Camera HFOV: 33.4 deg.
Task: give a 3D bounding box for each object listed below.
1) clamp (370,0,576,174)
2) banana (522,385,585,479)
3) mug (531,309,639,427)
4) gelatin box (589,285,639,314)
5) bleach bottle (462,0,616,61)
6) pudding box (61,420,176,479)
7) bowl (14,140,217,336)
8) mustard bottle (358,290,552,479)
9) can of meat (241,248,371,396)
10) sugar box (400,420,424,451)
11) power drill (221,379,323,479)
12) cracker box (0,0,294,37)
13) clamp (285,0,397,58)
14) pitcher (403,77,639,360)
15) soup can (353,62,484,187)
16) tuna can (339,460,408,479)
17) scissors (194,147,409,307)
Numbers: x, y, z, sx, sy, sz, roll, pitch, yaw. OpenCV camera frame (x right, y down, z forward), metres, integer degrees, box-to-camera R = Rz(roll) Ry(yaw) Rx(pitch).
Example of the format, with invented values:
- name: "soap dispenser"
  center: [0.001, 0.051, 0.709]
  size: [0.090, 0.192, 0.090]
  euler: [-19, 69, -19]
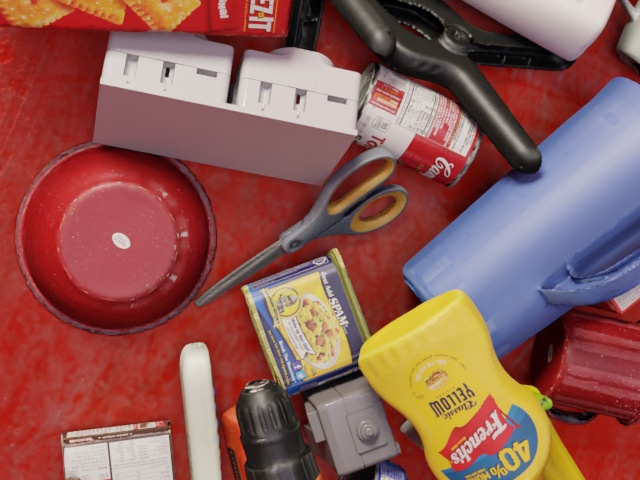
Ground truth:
- name: "clamp"
  center: [0.106, -0.143, 0.855]
  size: [0.210, 0.036, 0.164]
  euler: [24, 47, -6]
- name: "banana"
  center: [0.191, 0.178, 0.904]
  size: [0.037, 0.070, 0.197]
  euler: [-33, 129, 0]
- name: "mug"
  center: [0.228, 0.113, 0.912]
  size: [0.081, 0.093, 0.117]
  euler: [13, 128, -6]
- name: "gelatin box"
  center: [0.265, 0.023, 0.913]
  size: [0.089, 0.073, 0.030]
  euler: [-37, 99, -6]
- name: "bleach bottle"
  center: [0.121, -0.246, 0.867]
  size: [0.250, 0.068, 0.102]
  euler: [28, 60, -6]
- name: "pudding box"
  center: [-0.160, 0.208, 0.863]
  size: [0.090, 0.039, 0.113]
  euler: [-5, 97, -11]
- name: "bowl"
  center: [-0.159, 0.000, 0.839]
  size: [0.162, 0.055, 0.162]
  euler: [-1, 94, -11]
- name: "mustard bottle"
  center: [0.117, 0.139, 0.803]
  size: [0.096, 0.058, 0.191]
  euler: [-33, 98, 13]
- name: "can of meat"
  center: [-0.009, 0.069, 0.868]
  size: [0.084, 0.057, 0.102]
  euler: [-20, 88, -6]
- name: "sugar box"
  center: [0.152, 0.210, 0.895]
  size: [0.048, 0.093, 0.176]
  euler: [-45, 101, -6]
- name: "power drill"
  center: [-0.035, 0.178, 0.809]
  size: [0.057, 0.188, 0.184]
  euler: [-14, 98, -8]
- name: "cracker box"
  center: [-0.133, -0.218, 0.775]
  size: [0.213, 0.164, 0.072]
  euler: [1, 133, -11]
- name: "clamp"
  center: [0.007, -0.203, 0.832]
  size: [0.039, 0.120, 0.171]
  euler: [-11, 96, -49]
- name: "pitcher"
  center: [0.193, -0.004, 0.855]
  size: [0.243, 0.149, 0.145]
  euler: [-39, 77, 1]
- name: "soup can"
  center: [0.075, -0.094, 0.870]
  size: [0.102, 0.068, 0.068]
  euler: [24, 89, -11]
- name: "tuna can"
  center: [0.038, 0.219, 0.877]
  size: [0.033, 0.086, 0.086]
  euler: [27, 89, -14]
- name: "scissors"
  center: [-0.006, 0.001, 0.882]
  size: [0.202, 0.016, 0.096]
  euler: [-43, 141, 18]
